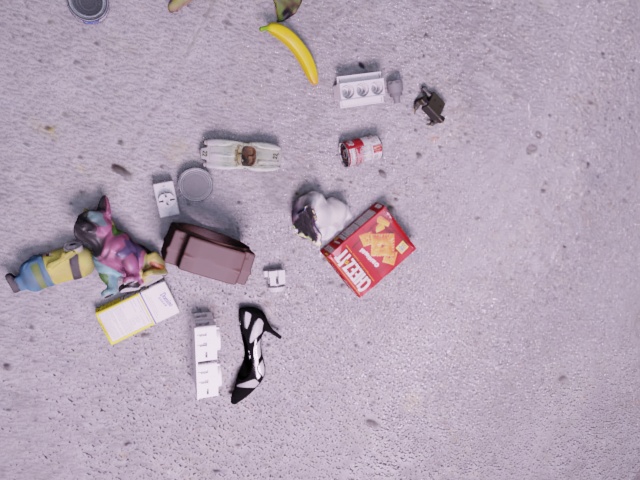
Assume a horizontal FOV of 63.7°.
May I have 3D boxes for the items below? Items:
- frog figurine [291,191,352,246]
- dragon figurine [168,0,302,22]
[{"bbox_3d":[0.004,-0.068,1.360,0.162,0.121,0.136,-37,105,-47],"label":"frog figurine"},{"bbox_3d":[-0.139,-0.618,1.202,0.240,0.124,0.409,38,96,-30],"label":"dragon figurine"}]
